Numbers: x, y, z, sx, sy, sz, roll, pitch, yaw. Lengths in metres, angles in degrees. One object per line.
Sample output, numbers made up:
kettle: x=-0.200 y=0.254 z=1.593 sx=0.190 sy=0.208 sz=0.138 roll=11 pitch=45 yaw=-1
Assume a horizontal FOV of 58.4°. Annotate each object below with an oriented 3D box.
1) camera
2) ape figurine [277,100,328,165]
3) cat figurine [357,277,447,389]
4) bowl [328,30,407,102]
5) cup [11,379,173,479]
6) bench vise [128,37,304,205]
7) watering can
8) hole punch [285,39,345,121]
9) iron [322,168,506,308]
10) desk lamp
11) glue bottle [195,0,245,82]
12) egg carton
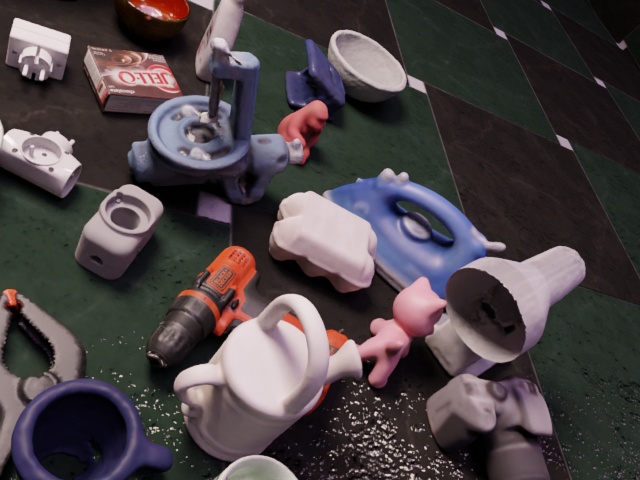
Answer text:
camera: x=0.221 y=0.239 z=0.689 sx=0.143 sy=0.100 sz=0.136 roll=16 pitch=46 yaw=-25
ape figurine: x=-0.020 y=-0.175 z=0.884 sx=0.078 sy=0.092 sz=0.076 roll=-19 pitch=67 yaw=-45
cat figurine: x=0.106 y=0.106 z=0.709 sx=0.067 sy=0.117 sz=0.128 roll=43 pitch=41 yaw=4
bowl: x=0.078 y=-0.319 z=1.096 sx=0.168 sy=0.074 sz=0.167 roll=20 pitch=45 yaw=-21
cup: x=-0.183 y=0.173 z=0.453 sx=0.118 sy=0.094 sz=0.091 roll=22 pitch=44 yaw=-20
bench vise: x=-0.108 y=-0.146 z=0.696 sx=0.208 sy=0.219 sz=0.121 roll=-14 pitch=64 yaw=-43
watering can: x=-0.041 y=0.120 z=0.529 sx=0.173 sy=0.193 sz=0.101 roll=-21 pitch=68 yaw=-45
hole punch: x=0.002 y=-0.279 z=0.992 sx=0.101 sy=0.091 sz=0.108 roll=14 pitch=47 yaw=-26
iron: x=0.133 y=-0.023 z=0.824 sx=0.258 sy=0.141 sz=0.119 roll=40 pitch=41 yaw=0
desk lamp: x=0.229 y=0.092 z=0.739 sx=0.204 sy=0.213 sz=0.118 roll=-15 pitch=64 yaw=-43
glue bottle: x=-0.143 y=-0.326 z=0.864 sx=0.037 sy=0.173 sz=0.078 roll=11 pitch=48 yaw=-29
egg carton: x=0.007 y=0.003 z=0.764 sx=0.150 sy=0.069 sz=0.107 roll=27 pitch=43 yaw=-14
